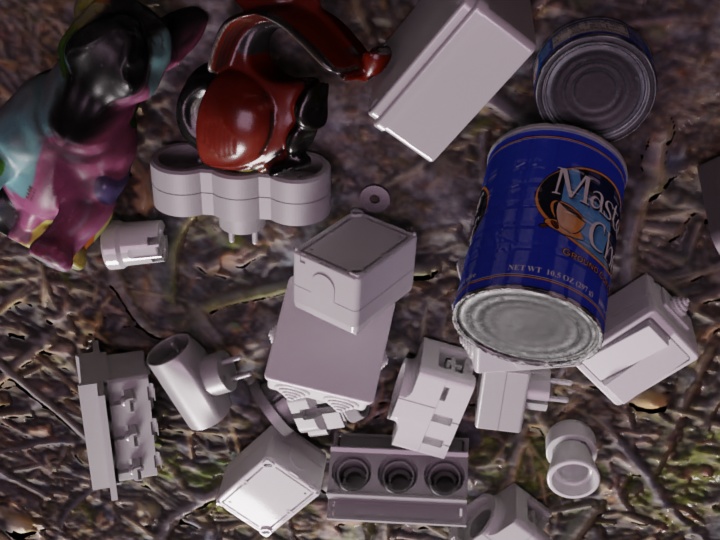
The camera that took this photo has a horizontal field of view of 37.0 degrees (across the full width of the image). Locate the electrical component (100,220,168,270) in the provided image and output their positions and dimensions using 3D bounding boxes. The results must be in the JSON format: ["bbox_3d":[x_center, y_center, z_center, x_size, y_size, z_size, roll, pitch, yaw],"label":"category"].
[{"bbox_3d":[-0.183,-0.022,0.874,0.046,0.040,0.040,-5,122,3],"label":"electrical component"}]

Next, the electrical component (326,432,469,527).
[{"bbox_3d":[0.036,0.191,0.963,0.121,0.078,0.063,1,152,7],"label":"electrical component"}]

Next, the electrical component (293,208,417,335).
[{"bbox_3d":[0.000,0.000,0.834,0.062,0.096,0.061,24,128,28],"label":"electrical component"}]

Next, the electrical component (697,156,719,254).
[{"bbox_3d":[0.285,-0.035,0.757,0.057,0.113,0.078,-27,116,26],"label":"electrical component"}]

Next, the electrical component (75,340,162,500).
[{"bbox_3d":[-0.215,0.133,0.962,0.063,0.078,0.121,-7,124,-14],"label":"electrical component"}]

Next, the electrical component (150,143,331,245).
[{"bbox_3d":[-0.092,-0.052,0.833,0.138,0.052,0.073,5,124,5],"label":"electrical component"}]

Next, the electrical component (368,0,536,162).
[{"bbox_3d":[0.061,-0.145,0.718,0.056,0.108,0.108,33,121,-17],"label":"electrical component"}]

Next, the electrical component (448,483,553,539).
[{"bbox_3d":[0.126,0.245,0.998,0.056,0.050,0.089,38,120,-17],"label":"electrical component"}]

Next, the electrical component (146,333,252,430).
[{"bbox_3d":[-0.134,0.093,0.939,0.079,0.043,0.077,-18,119,18],"label":"electrical component"}]

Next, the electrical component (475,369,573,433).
[{"bbox_3d":[0.138,0.098,0.902,0.077,0.047,0.065,6,123,4],"label":"electrical component"}]

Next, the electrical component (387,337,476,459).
[{"bbox_3d":[0.059,0.108,0.918,0.056,0.050,0.089,16,124,-3],"label":"electrical component"}]

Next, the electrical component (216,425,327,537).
[{"bbox_3d":[-0.084,0.192,0.986,0.062,0.061,0.096,38,120,-16],"label":"electrical component"}]

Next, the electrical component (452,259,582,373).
[{"bbox_3d":[0.124,0.033,0.831,0.100,0.099,0.048,-4,126,-3],"label":"electrical component"}]

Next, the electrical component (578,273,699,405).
[{"bbox_3d":[0.222,0.054,0.854,0.096,0.061,0.062,-37,111,27],"label":"electrical component"}]

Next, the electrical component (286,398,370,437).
[{"bbox_3d":[-0.026,0.104,0.924,0.057,0.058,0.078,-10,120,17],"label":"electrical component"}]

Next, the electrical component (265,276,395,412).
[{"bbox_3d":[-0.025,0.061,0.873,0.100,0.099,0.048,14,161,-1],"label":"electrical component"}]

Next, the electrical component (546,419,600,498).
[{"bbox_3d":[0.184,0.163,0.934,0.045,0.055,0.045,4,123,5],"label":"electrical component"}]
